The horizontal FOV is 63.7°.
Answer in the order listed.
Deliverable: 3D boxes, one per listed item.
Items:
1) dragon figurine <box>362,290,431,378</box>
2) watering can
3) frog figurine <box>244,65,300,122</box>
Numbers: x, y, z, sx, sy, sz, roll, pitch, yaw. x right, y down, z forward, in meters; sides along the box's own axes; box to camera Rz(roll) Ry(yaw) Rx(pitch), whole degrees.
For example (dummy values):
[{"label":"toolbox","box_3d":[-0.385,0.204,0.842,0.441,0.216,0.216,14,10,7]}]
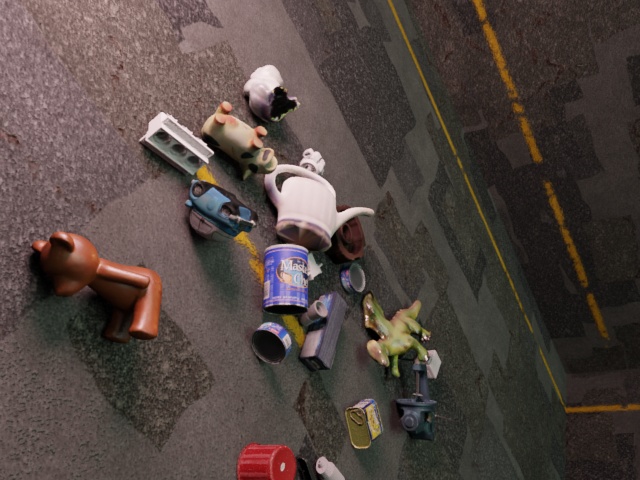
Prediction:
[{"label":"dragon figurine","box_3d":[0.220,0.248,1.563,0.240,0.121,0.419,50,30,-18]},{"label":"watering can","box_3d":[0.004,-0.067,1.340,0.345,0.102,0.229,24,53,-25]},{"label":"frog figurine","box_3d":[-0.142,-0.385,1.335,0.137,0.120,0.162,0,40,-48]}]
